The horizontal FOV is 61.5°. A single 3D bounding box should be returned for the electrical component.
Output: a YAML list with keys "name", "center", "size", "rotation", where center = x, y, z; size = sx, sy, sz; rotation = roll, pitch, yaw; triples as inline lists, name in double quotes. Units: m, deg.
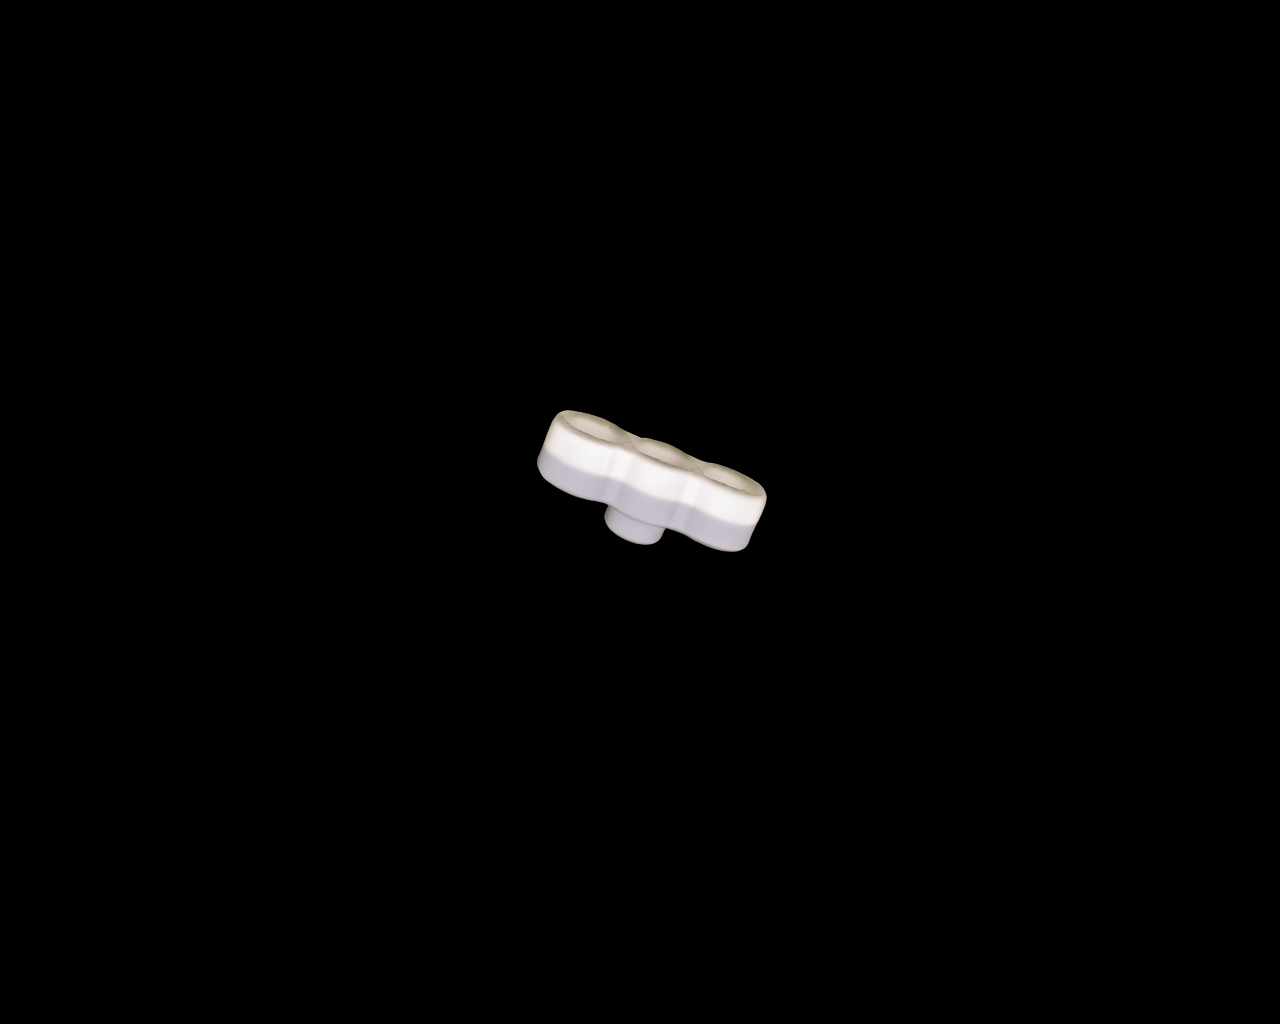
- name: "electrical component"
  center: [0.001, -0.003, 0.650]
  size: [0.138, 0.073, 0.052]
  rotation: [21, 18, -7]
